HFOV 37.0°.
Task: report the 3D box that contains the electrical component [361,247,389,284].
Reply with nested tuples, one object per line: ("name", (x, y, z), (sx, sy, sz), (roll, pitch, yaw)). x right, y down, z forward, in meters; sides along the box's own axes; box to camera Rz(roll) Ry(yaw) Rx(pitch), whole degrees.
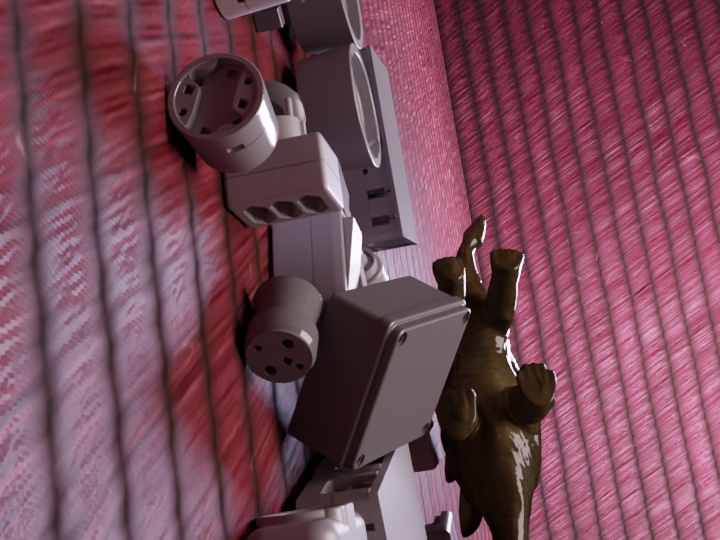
("electrical component", (0.000, 0.000, 0.970), (0.062, 0.043, 0.043), (66, 16, -48))

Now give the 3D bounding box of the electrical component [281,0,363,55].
("electrical component", (-0.040, -0.242, 0.948), (0.108, 0.060, 0.108), (-11, 90, -80))

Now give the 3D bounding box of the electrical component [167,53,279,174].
("electrical component", (-0.075, -0.087, 0.610), (0.047, 0.055, 0.055), (65, 17, -66))

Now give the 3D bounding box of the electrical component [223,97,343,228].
("electrical component", (-0.051, -0.074, 0.693), (0.047, 0.066, 0.076), (49, 32, -71))

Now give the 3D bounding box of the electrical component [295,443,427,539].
("electrical component", (0.001, 0.175, 0.738), (0.150, 0.062, 0.089), (-39, 118, -79))

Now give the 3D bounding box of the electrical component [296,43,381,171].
("electrical component", (-0.024, -0.135, 0.925), (0.108, 0.060, 0.108), (-11, 90, -80))

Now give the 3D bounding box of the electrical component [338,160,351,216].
("electrical component", (-0.032, -0.056, 0.857), (0.063, 0.042, 0.081), (-93, 168, -56))

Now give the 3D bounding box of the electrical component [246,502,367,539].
("electrical component", (-0.027, 0.166, 0.611), (0.095, 0.054, 0.059), (36, 44, -76))

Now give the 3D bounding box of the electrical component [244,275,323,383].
("electrical component", (-0.047, 0.037, 0.664), (0.055, 0.045, 0.045), (-86, 162, -55))

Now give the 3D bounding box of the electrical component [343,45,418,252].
("electrical component", (0.006, -0.115, 1.070), (0.105, 0.060, 0.186), (16, 64, -79))

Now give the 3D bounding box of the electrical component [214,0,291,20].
("electrical component", (-0.076, -0.206, 0.745), (0.055, 0.047, 0.055), (-11, 90, -80))

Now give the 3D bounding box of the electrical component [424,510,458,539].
("electrical component", (0.073, 0.290, 1.051), (0.055, 0.050, 0.089), (-52, 131, -77))

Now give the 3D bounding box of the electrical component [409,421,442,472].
("electrical component", (0.049, 0.158, 1.067), (0.066, 0.047, 0.076), (3, 77, -80))

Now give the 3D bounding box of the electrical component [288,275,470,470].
("electrical component", (0.014, 0.067, 0.729), (0.109, 0.056, 0.108), (-12, 125, -58))

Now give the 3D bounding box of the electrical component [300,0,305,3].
("electrical component", (-0.058, -0.232, 0.787), (0.081, 0.064, 0.042), (-60, -175, 21))

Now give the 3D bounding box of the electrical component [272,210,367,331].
("electrical component", (-0.026, 0.000, 0.769), (0.061, 0.061, 0.096), (64, 18, -57))

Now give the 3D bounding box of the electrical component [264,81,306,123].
("electrical component", (-0.060, -0.107, 0.745), (0.062, 0.048, 0.048), (-83, 161, -78))
